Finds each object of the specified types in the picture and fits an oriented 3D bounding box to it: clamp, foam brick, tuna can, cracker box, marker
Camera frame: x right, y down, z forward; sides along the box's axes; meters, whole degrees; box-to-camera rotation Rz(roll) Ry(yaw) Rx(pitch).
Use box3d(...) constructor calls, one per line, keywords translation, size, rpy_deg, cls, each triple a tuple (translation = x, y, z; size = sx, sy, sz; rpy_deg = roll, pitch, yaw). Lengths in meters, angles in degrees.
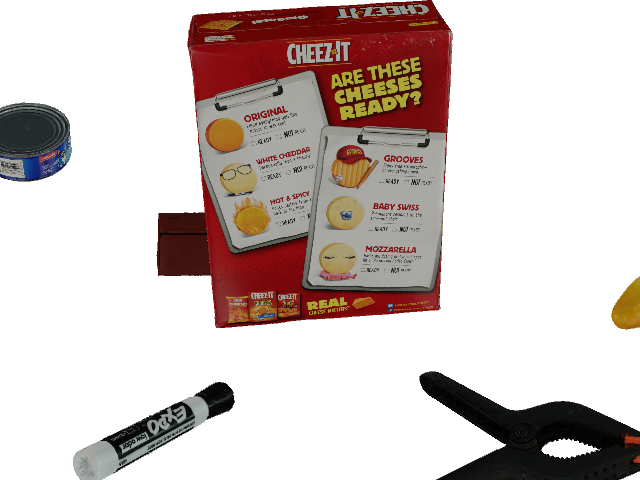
box3d(translation=(0.164, 0.181, 0.899), size=(0.210, 0.036, 0.164), rpy_deg=(3, 40, 23), cls="clamp")
box3d(translation=(-0.135, 0.003, 1.138), size=(0.078, 0.051, 0.053), rpy_deg=(0, 25, -10), cls="foam brick")
box3d(translation=(-0.284, -0.095, 1.030), size=(0.086, 0.034, 0.086), rpy_deg=(3, 42, -3), cls="tuna can")
box3d(translation=(0.001, -0.049, 0.730), size=(0.164, 0.214, 0.072), rpy_deg=(-4, 31, -4), cls="cracker box")
box3d(translation=(-0.088, 0.104, 0.596), size=(0.020, 0.020, 0.120), rpy_deg=(0, 12, 33), cls="marker")

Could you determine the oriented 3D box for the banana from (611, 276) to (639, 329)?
box3d(translation=(0.295, 0.028, 0.739), size=(0.198, 0.037, 0.069), rpy_deg=(-3, 34, 1), cls="banana")
